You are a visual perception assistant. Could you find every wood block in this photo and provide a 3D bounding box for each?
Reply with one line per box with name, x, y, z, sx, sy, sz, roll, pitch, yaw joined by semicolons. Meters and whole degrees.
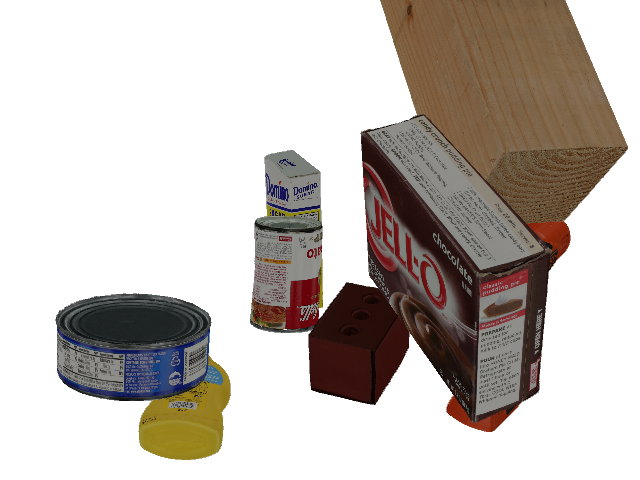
wood block;0.115;-0.121;0.725;0.090;0.206;0.091;-4;-29;-20

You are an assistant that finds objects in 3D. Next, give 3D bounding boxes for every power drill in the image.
power drill;0.167;0.080;0.985;0.057;0.188;0.184;24;32;27

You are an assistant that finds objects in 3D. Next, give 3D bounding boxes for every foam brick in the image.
foam brick;0.030;0.075;0.790;0.053;0.051;0.078;10;32;20

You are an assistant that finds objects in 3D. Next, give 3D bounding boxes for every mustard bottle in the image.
mustard bottle;-0.160;0.190;1.305;0.096;0.058;0.191;2;25;1

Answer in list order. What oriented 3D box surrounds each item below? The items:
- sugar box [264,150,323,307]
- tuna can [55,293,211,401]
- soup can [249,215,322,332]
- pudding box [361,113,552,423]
sugar box;-0.033;-0.011;1.282;0.048;0.176;0.093;-13;25;-19
tuna can;-0.105;0.059;0.599;0.086;0.034;0.086;4;15;-1
soup can;-0.033;0.031;1.038;0.068;0.102;0.068;3;12;-1
pudding box;0.057;0.010;0.480;0.039;0.090;0.114;-21;43;-15
